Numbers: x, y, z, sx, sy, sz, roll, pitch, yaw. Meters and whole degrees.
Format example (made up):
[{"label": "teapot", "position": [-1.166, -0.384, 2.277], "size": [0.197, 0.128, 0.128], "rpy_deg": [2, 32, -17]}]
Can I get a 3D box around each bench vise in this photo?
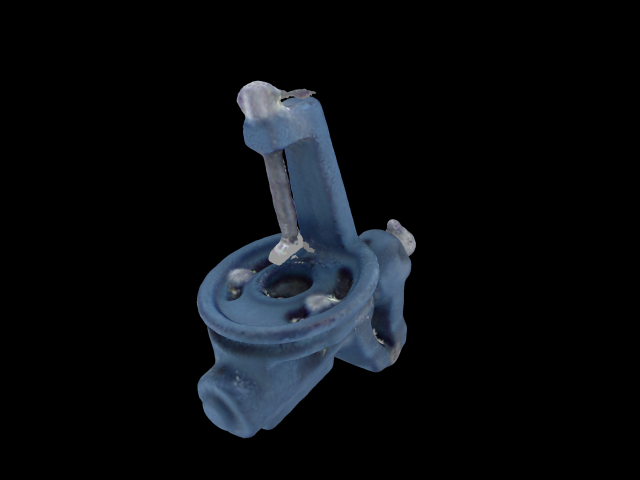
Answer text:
[{"label": "bench vise", "position": [-0.007, 0.000, 0.404], "size": [0.121, 0.220, 0.208], "rpy_deg": [7, 19, 21]}]
